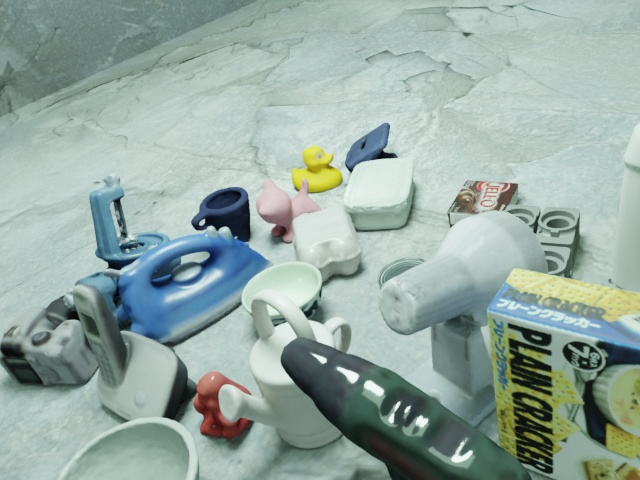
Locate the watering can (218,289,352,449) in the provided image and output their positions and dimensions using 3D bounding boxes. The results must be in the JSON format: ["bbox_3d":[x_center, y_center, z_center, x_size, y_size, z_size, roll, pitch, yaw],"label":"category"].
[{"bbox_3d":[-0.032,0.142,0.644,0.100,0.194,0.173,4,38,28],"label":"watering can"}]

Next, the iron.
[{"bbox_3d":[-0.202,0.049,0.900,0.259,0.142,0.118,-29,36,-20],"label":"iron"}]

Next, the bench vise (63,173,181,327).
[{"bbox_3d":[-0.326,0.018,0.924,0.121,0.220,0.207,-3,35,18],"label":"bench vise"}]

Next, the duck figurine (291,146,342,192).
[{"bbox_3d":[-0.012,-0.150,1.164,0.104,0.086,0.077,-5,35,16],"label":"duck figurine"}]

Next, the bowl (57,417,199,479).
[{"bbox_3d":[-0.200,0.281,0.618,0.167,0.075,0.167,-11,34,8],"label":"bowl"}]

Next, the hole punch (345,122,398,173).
[{"bbox_3d":[0.100,-0.176,1.152,0.101,0.091,0.108,-6,35,15],"label":"hole punch"}]

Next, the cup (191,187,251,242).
[{"bbox_3d":[-0.173,-0.030,1.047,0.118,0.095,0.091,-36,38,-28],"label":"cup"}]

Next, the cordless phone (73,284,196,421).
[{"bbox_3d":[-0.250,0.145,0.738,0.147,0.185,0.094,10,41,33],"label":"cordless phone"}]

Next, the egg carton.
[{"bbox_3d":[0.009,0.003,0.945,0.107,0.069,0.150,-16,33,0],"label":"egg carton"}]

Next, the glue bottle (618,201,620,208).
[{"bbox_3d":[0.459,-0.085,0.793,0.078,0.173,0.037,-6,35,15],"label":"glue bottle"}]

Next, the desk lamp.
[{"bbox_3d":[0.145,0.096,0.620,0.204,0.214,0.117,-34,37,-25],"label":"desk lamp"}]

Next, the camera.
[{"bbox_3d":[-0.407,0.143,0.884,0.143,0.101,0.137,-3,35,19],"label":"camera"}]

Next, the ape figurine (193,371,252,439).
[{"bbox_3d":[-0.122,0.196,0.696,0.076,0.092,0.077,-26,35,-15],"label":"ape figurine"}]

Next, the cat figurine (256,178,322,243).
[{"bbox_3d":[-0.062,-0.063,1.027,0.128,0.118,0.067,-35,38,-27],"label":"cat figurine"}]

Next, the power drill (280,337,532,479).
[{"bbox_3d":[0.070,0.198,0.505,0.228,0.209,0.076,16,45,39],"label":"power drill"}]
